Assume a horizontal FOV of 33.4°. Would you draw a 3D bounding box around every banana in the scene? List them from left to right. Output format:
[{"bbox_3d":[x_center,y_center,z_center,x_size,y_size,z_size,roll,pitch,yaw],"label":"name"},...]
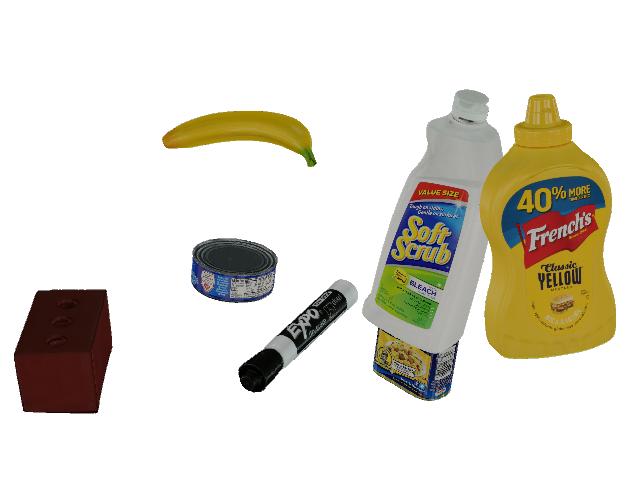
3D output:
[{"bbox_3d":[-0.093,-0.131,1.301,0.198,0.037,0.069,7,41,15],"label":"banana"}]

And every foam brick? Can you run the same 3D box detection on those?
[{"bbox_3d":[-0.178,0.077,0.746,0.053,0.051,0.078,0,31,-2],"label":"foam brick"}]

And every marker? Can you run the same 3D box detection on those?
[{"bbox_3d":[-0.012,0.056,0.638,0.020,0.020,0.120,0,23,31],"label":"marker"}]

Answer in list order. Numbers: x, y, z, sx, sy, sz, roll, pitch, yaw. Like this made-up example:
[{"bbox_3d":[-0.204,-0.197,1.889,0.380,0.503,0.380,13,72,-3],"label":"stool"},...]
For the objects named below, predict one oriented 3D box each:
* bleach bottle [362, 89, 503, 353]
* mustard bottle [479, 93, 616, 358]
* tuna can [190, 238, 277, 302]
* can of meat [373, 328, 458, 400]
[{"bbox_3d":[0.107,-0.021,0.980,0.103,0.251,0.067,28,37,28],"label":"bleach bottle"},{"bbox_3d":[0.167,-0.012,0.786,0.096,0.191,0.058,-8,17,-7],"label":"mustard bottle"},{"bbox_3d":[-0.087,0.030,1.075,0.086,0.034,0.086,6,23,-3],"label":"tuna can"},{"bbox_3d":[0.110,0.126,1.233,0.057,0.084,0.102,-20,36,-41],"label":"can of meat"}]
